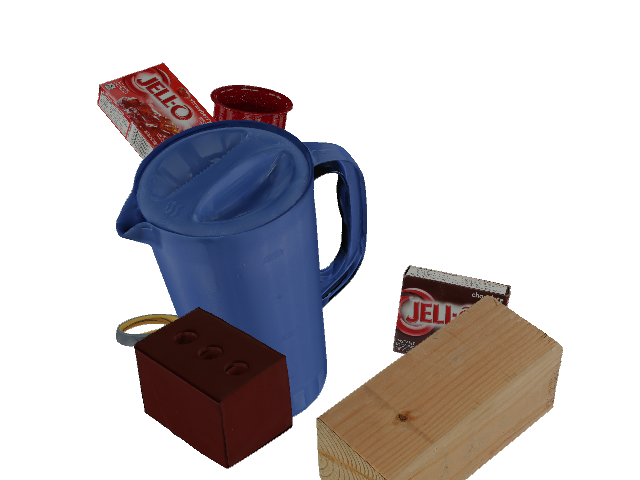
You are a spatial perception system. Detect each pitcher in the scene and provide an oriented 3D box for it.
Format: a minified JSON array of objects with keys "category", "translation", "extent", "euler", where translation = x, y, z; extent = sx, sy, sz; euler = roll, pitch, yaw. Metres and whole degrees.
[{"category":"pitcher","translation":[-0.049,0.031,0.851],"extent":[0.149,0.243,0.144],"euler":[12,47,20]}]

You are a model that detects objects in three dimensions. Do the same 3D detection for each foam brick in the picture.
[{"category":"foam brick","translation":[-0.062,0.084,0.617],"extent":[0.078,0.051,0.052],"euler":[24,39,37]}]

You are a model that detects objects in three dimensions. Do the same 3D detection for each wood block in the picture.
[{"category":"wood block","translation":[0.103,0.148,0.920],"extent":[0.205,0.090,0.091],"euler":[-32,50,-27]}]

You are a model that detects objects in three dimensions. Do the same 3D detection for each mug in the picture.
[{"category":"mug","translation":[-0.079,-0.127,1.223],"extent":[0.093,0.081,0.117],"euler":[15,27,12]}]

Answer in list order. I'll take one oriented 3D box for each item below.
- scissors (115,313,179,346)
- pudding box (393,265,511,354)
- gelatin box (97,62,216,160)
[{"category":"scissors","translation":[-0.117,0.095,1.150],"extent":[0.201,0.016,0.096],"euler":[-7,31,-24]},{"category":"pudding box","translation":[0.138,0.082,1.127],"extent":[0.113,0.090,0.039],"euler":[10,22,10]},{"category":"gelatin box","translation":[-0.150,-0.117,0.980],"extent":[0.073,0.089,0.030],"euler":[-27,-24,-35]}]
